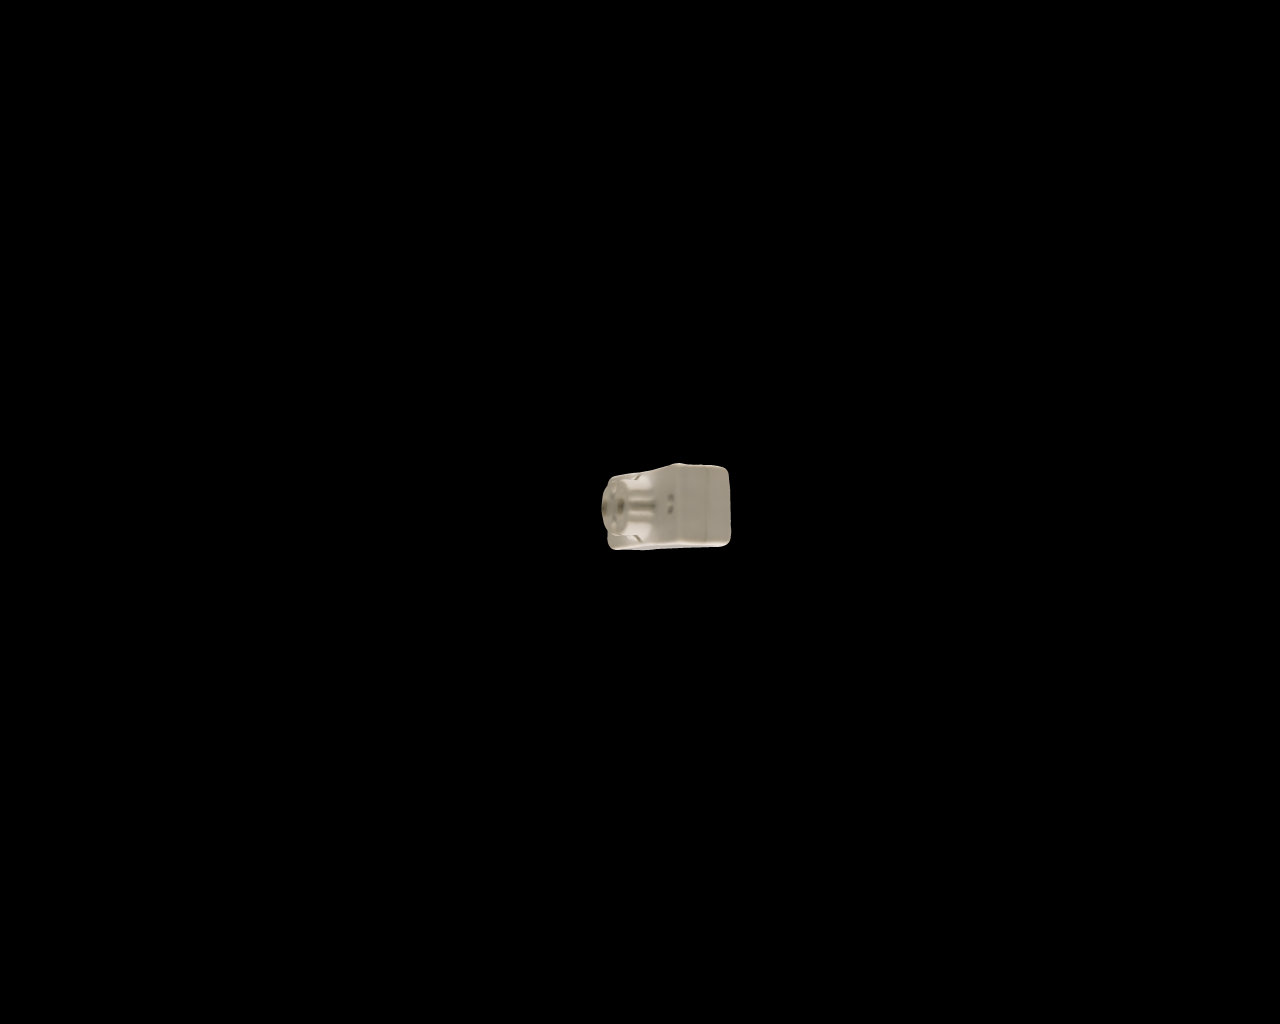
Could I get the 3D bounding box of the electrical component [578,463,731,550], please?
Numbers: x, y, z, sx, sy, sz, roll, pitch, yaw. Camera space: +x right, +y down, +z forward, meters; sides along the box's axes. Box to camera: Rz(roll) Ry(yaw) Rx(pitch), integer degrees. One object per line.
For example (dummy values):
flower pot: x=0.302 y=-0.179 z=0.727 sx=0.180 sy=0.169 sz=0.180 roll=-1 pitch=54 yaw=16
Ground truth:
electrical component: x=0.001 y=-0.003 z=0.650 sx=0.076 sy=0.047 sz=0.083 roll=3 pitch=-5 yaw=-32
